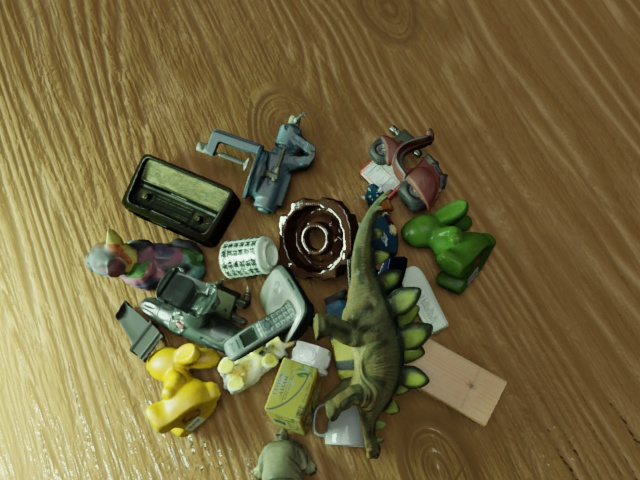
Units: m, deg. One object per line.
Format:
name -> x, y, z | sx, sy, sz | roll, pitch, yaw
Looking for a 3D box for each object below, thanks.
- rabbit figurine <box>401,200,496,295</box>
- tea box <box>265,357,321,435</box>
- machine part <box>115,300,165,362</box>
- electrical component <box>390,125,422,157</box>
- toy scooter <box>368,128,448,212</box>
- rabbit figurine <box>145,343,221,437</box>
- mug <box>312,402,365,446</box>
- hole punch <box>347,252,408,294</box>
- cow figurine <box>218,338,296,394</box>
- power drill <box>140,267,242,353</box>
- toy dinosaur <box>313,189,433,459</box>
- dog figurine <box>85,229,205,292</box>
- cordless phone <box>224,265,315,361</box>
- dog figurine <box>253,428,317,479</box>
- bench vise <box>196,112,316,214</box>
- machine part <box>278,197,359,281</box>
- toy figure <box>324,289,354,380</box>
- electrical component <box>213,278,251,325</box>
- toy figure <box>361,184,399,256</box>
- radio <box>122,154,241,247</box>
rabbit figurine -> 0.246, -0.006, 1.060 | 0.170, 0.121, 0.159 | 34, 78, 29
tea box -> -0.045, 0.288, 0.978 | 0.068, 0.169, 0.098 | 15, 62, 11
machine part -> -0.375, 0.183, 1.102 | 0.139, 0.039, 0.084 | 39, 98, 34
electrical component -> 0.175, -0.204, 1.165 | 0.063, 0.021, 0.094 | -43, 75, -5
toy scooter -> 0.199, -0.154, 1.093 | 0.135, 0.075, 0.184 | -33, 78, -4
rabbit figurine -> -0.279, 0.271, 1.050 | 0.162, 0.121, 0.173 | -48, 54, 4
mug -> 0.041, 0.331, 1.013 | 0.110, 0.080, 0.107 | 6, 66, -1
hole punch -> 0.112, 0.079, 1.023 | 0.092, 0.142, 0.115 | -2, 88, 24
cow figurine -> -0.118, 0.237, 1.059 | 0.167, 0.098, 0.068 | -32, 70, -21
power drill -> -0.263, 0.136, 1.038 | 0.232, 0.207, 0.086 | 24, 55, 7
toy dinosaur -> 0.087, 0.154, 0.928 | 0.199, 0.105, 0.470 | -7, 96, -5
dog figurine -> -0.345, 0.040, 1.065 | 0.192, 0.219, 0.108 | -4, 78, 7
cordless phone -> -0.108, 0.147, 1.031 | 0.184, 0.088, 0.147 | -29, 46, -7
dog figurine -> -0.074, 0.429, 0.943 | 0.121, 0.190, 0.172 | -20, 72, 2
bench vise -> -0.136, -0.181, 1.138 | 0.241, 0.129, 0.223 | 19, 95, -5
machine part -> -0.002, -0.003, 1.082 | 0.180, 0.056, 0.179 | 2, 94, 27
toy figure -> 0.056, 0.190, 1.045 | 0.089, 0.082, 0.180 | -30, 79, 34
electrical component -> -0.190, 0.124, 1.115 | 0.102, 0.045, 0.078 | 16, 107, 13
toy figure -> 0.125, -0.041, 1.109 | 0.064, 0.057, 0.154 | -12, 75, 19
radio -> -0.303, -0.082, 1.165 | 0.230, 0.073, 0.131 | 22, 79, 12
